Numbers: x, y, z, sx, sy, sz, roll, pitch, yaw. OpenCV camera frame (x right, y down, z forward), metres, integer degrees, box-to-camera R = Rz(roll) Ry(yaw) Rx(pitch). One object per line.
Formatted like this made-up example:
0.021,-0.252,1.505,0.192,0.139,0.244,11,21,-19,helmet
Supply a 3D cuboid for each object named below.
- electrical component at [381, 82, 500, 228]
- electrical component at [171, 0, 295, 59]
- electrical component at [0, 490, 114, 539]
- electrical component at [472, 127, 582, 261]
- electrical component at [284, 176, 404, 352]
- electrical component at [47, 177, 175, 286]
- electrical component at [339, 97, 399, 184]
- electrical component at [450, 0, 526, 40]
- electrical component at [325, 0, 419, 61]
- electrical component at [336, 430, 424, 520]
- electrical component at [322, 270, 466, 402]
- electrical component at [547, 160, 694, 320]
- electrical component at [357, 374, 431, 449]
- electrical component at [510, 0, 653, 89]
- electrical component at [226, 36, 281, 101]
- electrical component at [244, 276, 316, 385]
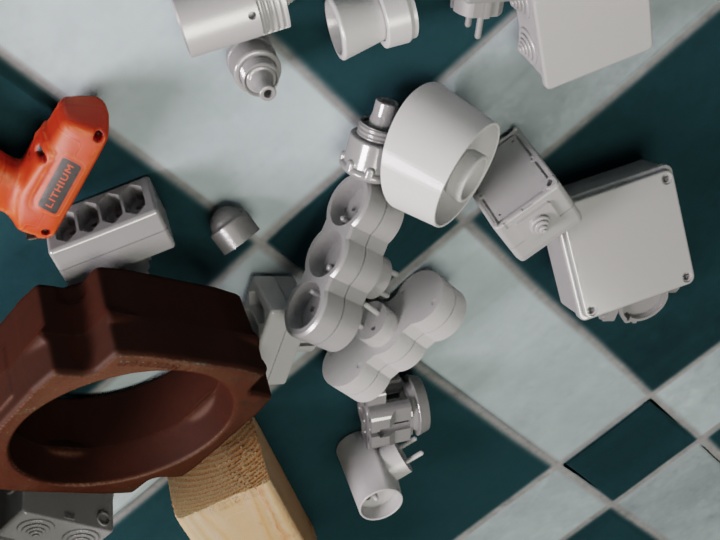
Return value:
0.060,-0.084,0.814,0.099,0.064,0.099,-50,161,-24,electrical component
-0.080,-0.173,0.713,0.081,0.043,0.043,-19,132,-7,electrical component
-0.256,0.186,0.906,0.100,0.099,0.048,24,128,-36,electrical component
0.132,-0.055,0.862,0.062,0.096,0.061,-36,134,10,electrical component
0.000,0.000,0.855,0.074,0.052,0.138,25,85,-36,electrical component
-0.180,-0.015,0.802,0.083,0.047,0.075,-22,133,-4,electrical component
0.013,-0.099,0.814,0.048,0.048,0.062,3,119,-24,electrical component
0.083,-0.199,0.743,0.047,0.065,0.076,-8,130,-16,electrical component
0.008,-0.174,0.748,0.055,0.045,0.045,-17,132,-9,electrical component
0.024,0.188,1.034,0.079,0.077,0.043,-31,132,4,electrical component
0.019,0.051,0.934,0.138,0.052,0.074,-41,131,14,electrical component
0.219,-0.027,0.924,0.109,0.056,0.108,-19,106,-7,electrical component
0.031,0.129,1.003,0.057,0.058,0.078,-10,131,-11,electrical component
0.162,-0.194,0.790,0.100,0.048,0.099,-22,133,-3,electrical component
-0.070,-0.135,0.736,0.035,0.061,0.035,-11,131,-13,electrical component
-0.059,0.051,0.907,0.076,0.047,0.083,0,128,-30,electrical component
